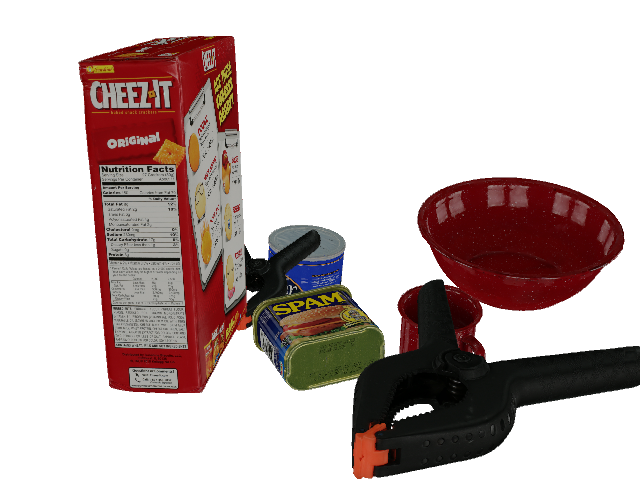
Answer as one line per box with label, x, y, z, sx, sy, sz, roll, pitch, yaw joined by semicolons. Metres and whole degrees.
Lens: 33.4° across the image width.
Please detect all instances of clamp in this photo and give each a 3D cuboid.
clamp;0.079;0.081;0.648;0.165;0.036;0.209;22;31;40
clamp;-0.062;0.036;1.235;0.120;0.039;0.171;-5;41;7

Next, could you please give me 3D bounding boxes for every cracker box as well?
cracker box;-0.101;-0.025;0.726;0.072;0.214;0.164;-1;15;7

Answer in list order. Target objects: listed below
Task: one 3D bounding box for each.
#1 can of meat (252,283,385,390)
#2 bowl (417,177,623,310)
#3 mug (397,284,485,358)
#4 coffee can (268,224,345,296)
can of meat;-0.001;0.090;0.981;0.102;0.057;0.084;-11;27;-19
bowl;0.156;0.009;0.853;0.162;0.055;0.162;1;30;-1
mug;0.138;0.112;1.182;0.093;0.081;0.117;-23;39;-34
coffee can;-0.023;0.063;1.437;0.103;0.140;0.103;4;24;-2
